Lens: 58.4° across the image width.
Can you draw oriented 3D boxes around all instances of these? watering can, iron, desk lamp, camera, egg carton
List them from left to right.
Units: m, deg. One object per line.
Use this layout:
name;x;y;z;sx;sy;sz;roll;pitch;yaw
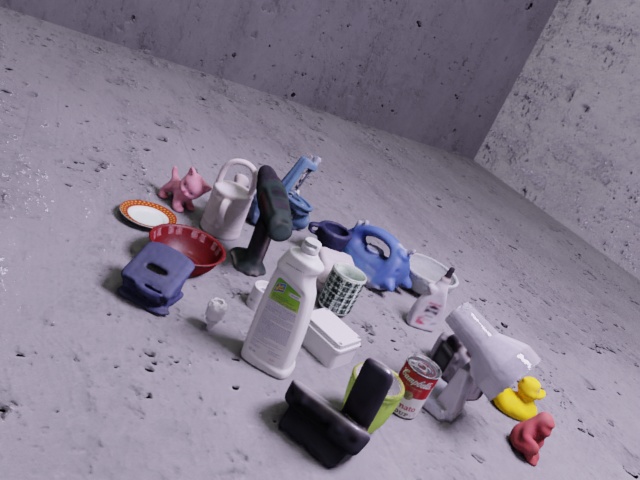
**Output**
watering can;-0.213;-0.109;1.380;0.101;0.194;0.172;13;25;-25
egg carton;0.032;0.076;1.379;0.107;0.069;0.150;17;23;-17
iron;0.139;0.025;1.505;0.119;0.141;0.257;-4;35;-49
desk lamp;0.275;0.238;1.076;0.202;0.213;0.118;36;25;27
camera;0.332;0.260;1.232;0.137;0.101;0.142;11;26;-28

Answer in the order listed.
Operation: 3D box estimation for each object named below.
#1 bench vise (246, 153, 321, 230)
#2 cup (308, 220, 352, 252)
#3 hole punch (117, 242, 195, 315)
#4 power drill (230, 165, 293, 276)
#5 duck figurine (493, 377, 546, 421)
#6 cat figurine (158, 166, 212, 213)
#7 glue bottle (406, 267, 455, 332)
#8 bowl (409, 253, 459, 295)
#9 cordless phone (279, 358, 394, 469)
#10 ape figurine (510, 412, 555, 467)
bench vise;-0.087;-0.128;1.514;0.208;0.219;0.121;-3;35;-49
cup;0.014;0.005;1.484;0.118;0.095;0.091;18;23;-15
hole punch;-0.295;0.068;1.041;0.108;0.091;0.101;26;22;5
power drill;-0.130;-0.037;1.284;0.076;0.208;0.229;12;25;-28
duck figurine;0.423;0.324;1.201;0.105;0.086;0.077;20;23;-11
cat figurine;-0.331;-0.134;1.417;0.127;0.118;0.067;37;26;28
glue bottle;0.273;0.136;1.352;0.078;0.173;0.037;16;24;-19
bowl;0.286;0.107;1.558;0.167;0.075;0.167;21;23;-9
cordless phone;0.029;0.235;0.873;0.147;0.185;0.094;31;23;16
ape figurine;0.410;0.367;1.086;0.078;0.092;0.076;6;29;-37
